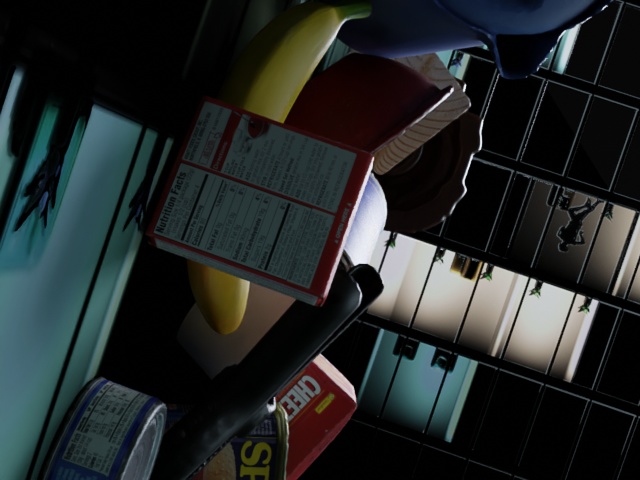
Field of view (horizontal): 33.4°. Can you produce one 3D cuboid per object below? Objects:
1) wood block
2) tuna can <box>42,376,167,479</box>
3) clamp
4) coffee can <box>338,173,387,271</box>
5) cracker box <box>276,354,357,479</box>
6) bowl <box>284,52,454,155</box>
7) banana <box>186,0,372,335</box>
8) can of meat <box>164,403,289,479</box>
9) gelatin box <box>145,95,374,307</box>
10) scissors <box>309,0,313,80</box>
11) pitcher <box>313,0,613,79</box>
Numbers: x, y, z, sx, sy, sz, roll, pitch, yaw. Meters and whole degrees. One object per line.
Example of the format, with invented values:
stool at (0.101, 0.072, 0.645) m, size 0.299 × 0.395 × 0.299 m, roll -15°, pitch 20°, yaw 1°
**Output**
wood block at (0.055, -0.125, 0.888) m, size 0.091 × 0.090 × 0.206 m, roll -38°, pitch -173°, yaw 7°
tuna can at (-0.101, 0.109, 0.492) m, size 0.086 × 0.034 × 0.086 m, roll 21°, pitch 88°, yaw -87°
clamp at (-0.040, 0.086, 0.607) m, size 0.210 × 0.036 × 0.164 m, roll -46°, pitch 173°, yaw 12°
coffee can at (-0.006, 0.001, 0.881) m, size 0.140 × 0.103 × 0.103 m, roll -65°, pitch 173°, yaw -60°
cracker box at (-0.048, 0.158, 0.827) m, size 0.164 × 0.072 × 0.213 m, roll -46°, pitch 176°, yaw -2°
bowl at (0.000, -0.066, 0.652) m, size 0.162 × 0.055 × 0.162 m, roll -36°, pitch -176°, yaw 3°
banana at (-0.033, -0.043, 0.555) m, size 0.037 × 0.069 × 0.198 m, roll 36°, pitch -76°, yaw 54°
can of meat at (-0.068, 0.155, 0.682) m, size 0.057 × 0.084 × 0.102 m, roll -154°, pitch -111°, yaw -77°
gelatin box at (-0.028, -0.018, 0.502) m, size 0.030 × 0.089 × 0.073 m, roll 105°, pitch 4°, yaw -76°
scissors at (0.013, -0.207, 0.770) m, size 0.096 × 0.016 × 0.202 m, roll -68°, pitch 176°, yaw -65°
pitcher at (0.069, -0.179, 0.607) m, size 0.149 × 0.145 × 0.243 m, roll -52°, pitch -167°, yaw -5°
